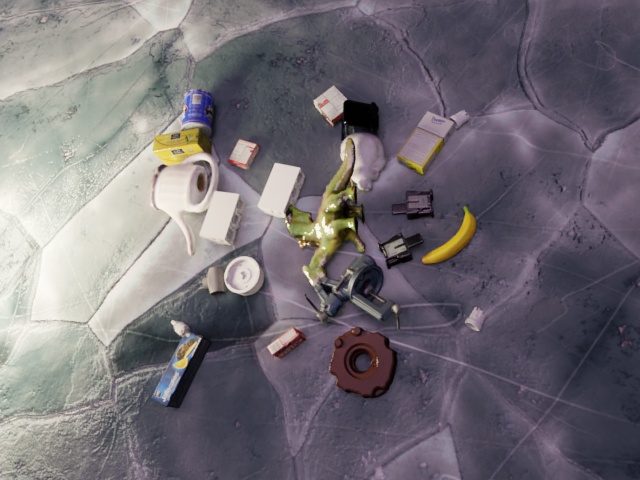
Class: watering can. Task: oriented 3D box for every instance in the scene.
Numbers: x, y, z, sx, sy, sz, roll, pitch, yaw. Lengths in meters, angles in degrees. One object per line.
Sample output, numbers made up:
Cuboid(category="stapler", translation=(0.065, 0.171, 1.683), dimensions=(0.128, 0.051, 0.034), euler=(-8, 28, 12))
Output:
Cuboid(category="watering can", translation=(-0.440, -0.125, 1.633), dimensions=(0.224, 0.353, 0.102), euler=(3, -21, 19))

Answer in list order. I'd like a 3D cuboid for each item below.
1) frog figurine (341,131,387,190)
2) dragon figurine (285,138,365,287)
Cuboid(category="frog figurine", translation=(0.124, -0.232, 1.504), dimensions=(0.137, 0.163, 0.120), euler=(17, -28, -16))
Cuboid(category="dragon figurine", translation=(0.004, -0.073, 1.460), dimensions=(0.242, 0.415, 0.121), euler=(-8, -13, 21))
